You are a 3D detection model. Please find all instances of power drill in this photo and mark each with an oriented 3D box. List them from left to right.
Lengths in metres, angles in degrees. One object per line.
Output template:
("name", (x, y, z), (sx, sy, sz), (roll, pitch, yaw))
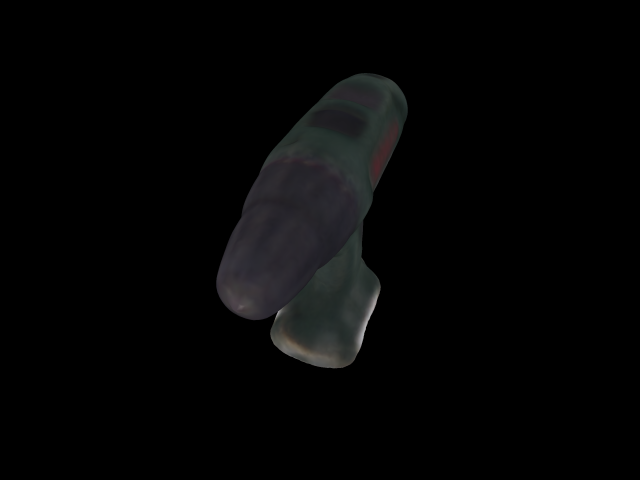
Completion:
("power drill", (0.004, 0.001, 0.400), (0.075, 0.208, 0.230), (15, 54, 12))
